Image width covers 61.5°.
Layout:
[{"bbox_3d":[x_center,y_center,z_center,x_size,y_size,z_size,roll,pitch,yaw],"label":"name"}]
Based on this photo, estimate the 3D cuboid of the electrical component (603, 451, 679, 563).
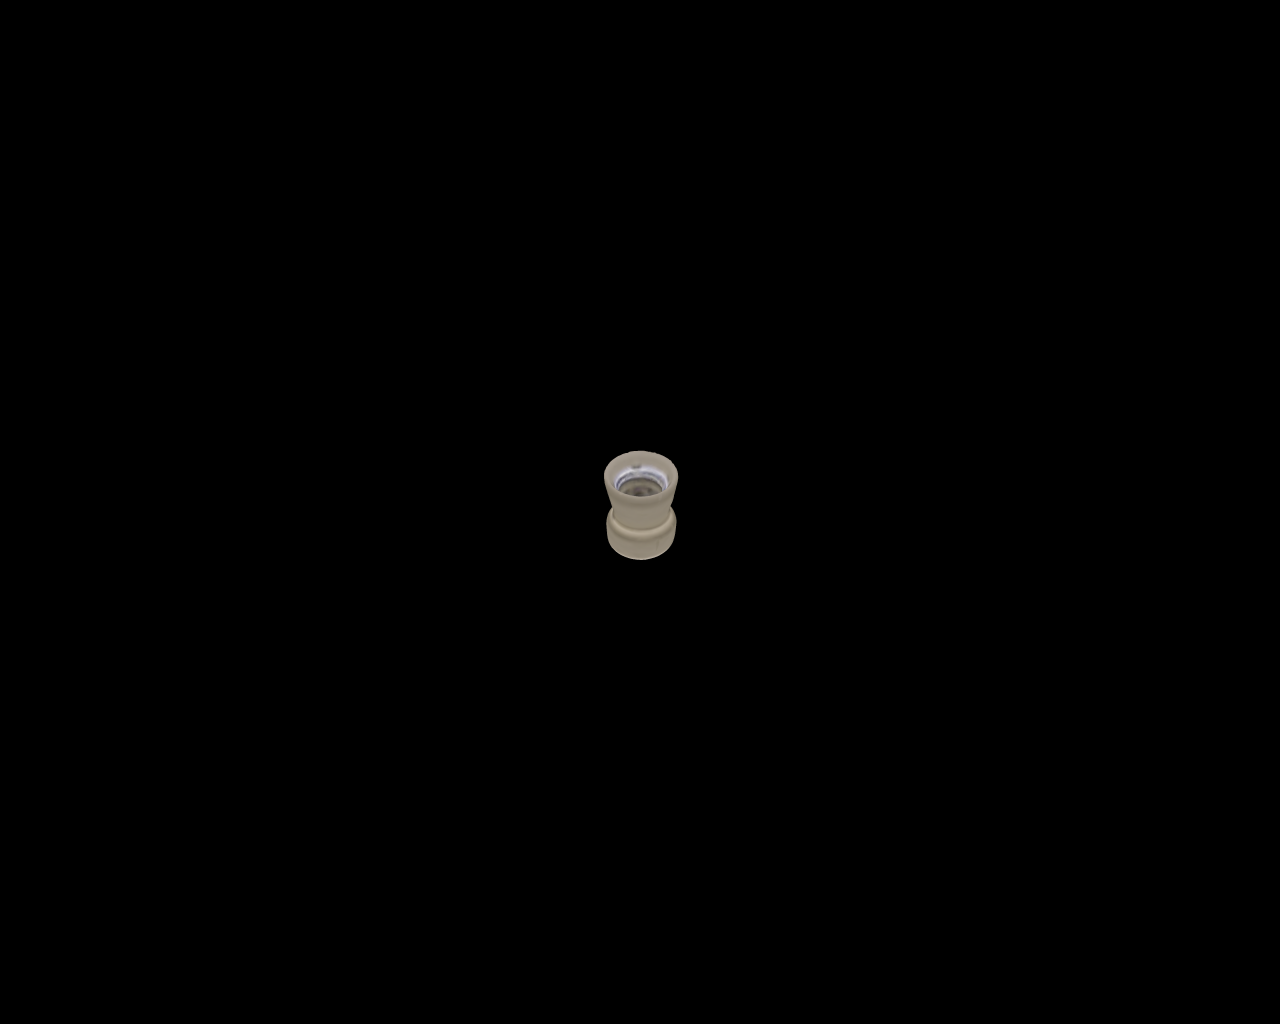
[{"bbox_3d":[0.001,-0.003,0.650,0.045,0.055,0.045,0,42,0],"label":"electrical component"}]
